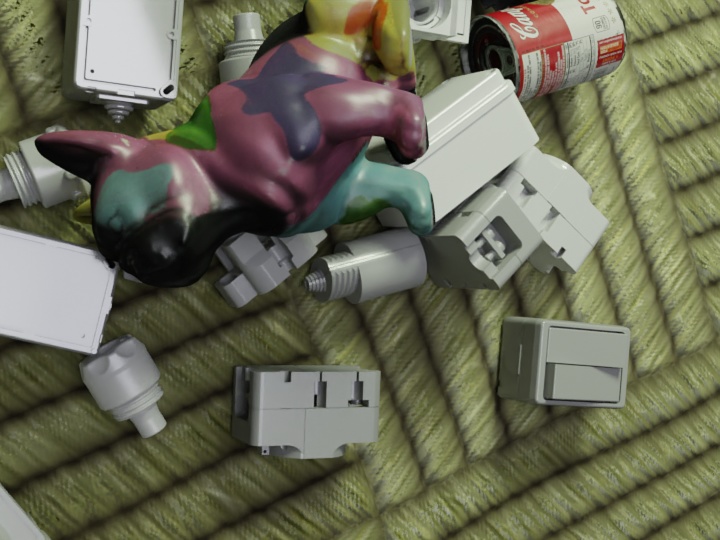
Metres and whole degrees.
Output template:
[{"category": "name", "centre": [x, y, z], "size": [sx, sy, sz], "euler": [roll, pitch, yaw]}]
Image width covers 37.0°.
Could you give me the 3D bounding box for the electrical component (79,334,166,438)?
[{"category": "electrical component", "centre": [-0.144, 0.075, 0.672], "size": [0.043, 0.043, 0.062], "euler": [-33, 104, -20]}]

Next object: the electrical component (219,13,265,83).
[{"category": "electrical component", "centre": [-0.071, -0.135, 0.702], "size": [0.043, 0.043, 0.062], "euler": [-7, 93, -24]}]

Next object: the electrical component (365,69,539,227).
[{"category": "electrical component", "centre": [0.055, -0.084, 0.741], "size": [0.113, 0.078, 0.057], "euler": [-38, 108, -19]}]

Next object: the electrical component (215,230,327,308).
[{"category": "electrical component", "centre": [-0.069, -0.023, 0.698], "size": [0.078, 0.058, 0.057], "euler": [-41, 109, -18]}]

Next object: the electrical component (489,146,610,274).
[{"category": "electrical component", "centre": [0.133, -0.047, 0.791], "size": [0.089, 0.050, 0.055], "euler": [42, 75, -19]}]

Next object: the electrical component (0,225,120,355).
[{"category": "electrical component", "centre": [-0.198, 0.010, 0.641], "size": [0.096, 0.061, 0.061], "euler": [14, 85, -16]}]

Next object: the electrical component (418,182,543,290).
[{"category": "electrical component", "centre": [0.078, -0.024, 0.745], "size": [0.055, 0.089, 0.050], "euler": [-46, 107, -17]}]

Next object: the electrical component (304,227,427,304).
[{"category": "electrical component", "centre": [0.000, 0.000, 0.735], "size": [0.081, 0.043, 0.043], "euler": [-15, 97, -23]}]

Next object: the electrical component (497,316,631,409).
[{"category": "electrical component", "centre": [0.159, 0.069, 0.798], "size": [0.096, 0.061, 0.061], "euler": [6, 88, -24]}]

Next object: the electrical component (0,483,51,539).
[{"category": "electrical component", "centre": [-0.235, 0.166, 0.622], "size": [0.089, 0.062, 0.150], "euler": [-40, 106, -18]}]

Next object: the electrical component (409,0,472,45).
[{"category": "electrical component", "centre": [0.033, -0.180, 0.737], "size": [0.081, 0.064, 0.042], "euler": [5, 92, -24]}]

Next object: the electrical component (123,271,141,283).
[{"category": "electrical component", "centre": [-0.126, -0.022, 0.679], "size": [0.043, 0.043, 0.062], "euler": [8, 86, -24]}]

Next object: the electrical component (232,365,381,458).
[{"category": "electrical component", "centre": [-0.036, 0.093, 0.717], "size": [0.089, 0.050, 0.055], "euler": [2, 90, -24]}]

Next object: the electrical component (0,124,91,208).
[{"category": "electrical component", "centre": [-0.197, -0.057, 0.647], "size": [0.062, 0.048, 0.048], "euler": [-23, 100, -16]}]

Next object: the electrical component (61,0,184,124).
[{"category": "electrical component", "centre": [-0.147, -0.137, 0.658], "size": [0.062, 0.061, 0.096], "euler": [4, 89, -25]}]
